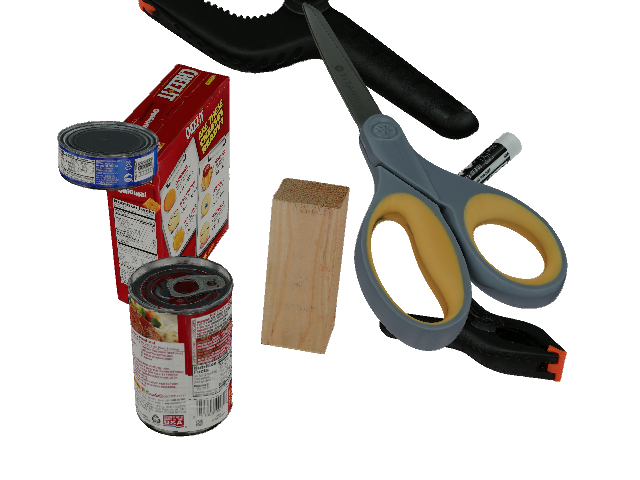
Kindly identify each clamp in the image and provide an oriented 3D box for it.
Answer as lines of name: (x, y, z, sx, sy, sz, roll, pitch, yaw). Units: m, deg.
clamp: (-0.002, -0.132, 0.627, 0.210, 0.164, 0.036, -3, -20, -3)
clamp: (0.155, 0.084, 1.006, 0.172, 0.039, 0.120, 19, 32, 25)

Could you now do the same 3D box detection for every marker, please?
marker: (0.105, -0.041, 0.784, 0.121, 0.020, 0.020, -40, 22, -28)

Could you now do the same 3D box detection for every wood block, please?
wood block: (-0.021, 0.033, 1.410, 0.090, 0.206, 0.090, 9, 23, 6)

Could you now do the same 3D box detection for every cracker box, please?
cracker box: (-0.159, -0.053, 1.133, 0.072, 0.214, 0.164, 16, 43, 14)

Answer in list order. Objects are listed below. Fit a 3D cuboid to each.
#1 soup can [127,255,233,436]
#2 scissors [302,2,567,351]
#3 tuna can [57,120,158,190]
soup can: (-0.092, 0.071, 0.712, 0.068, 0.102, 0.068, 2, 29, -1)
scissors: (0.047, -0.038, 0.469, 0.096, 0.202, 0.016, 2, -40, -10)
tuna can: (-0.184, -0.074, 0.926, 0.086, 0.034, 0.086, 5, 25, -2)
